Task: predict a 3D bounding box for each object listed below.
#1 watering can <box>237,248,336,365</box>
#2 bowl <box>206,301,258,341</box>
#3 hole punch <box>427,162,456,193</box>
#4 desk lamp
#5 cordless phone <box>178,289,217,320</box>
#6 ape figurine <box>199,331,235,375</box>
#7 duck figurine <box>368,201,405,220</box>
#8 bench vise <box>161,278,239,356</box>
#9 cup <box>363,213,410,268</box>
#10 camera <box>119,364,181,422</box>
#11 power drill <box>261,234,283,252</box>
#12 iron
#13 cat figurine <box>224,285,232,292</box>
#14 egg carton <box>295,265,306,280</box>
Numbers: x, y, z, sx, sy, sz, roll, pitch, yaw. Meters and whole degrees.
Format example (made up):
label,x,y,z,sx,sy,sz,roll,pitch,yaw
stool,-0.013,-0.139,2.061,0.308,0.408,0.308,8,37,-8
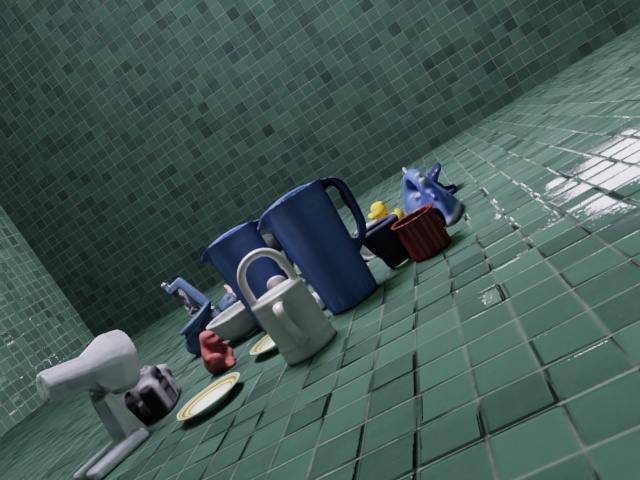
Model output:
label,x,y,z,sx,sy,sz,roll,pitch,yaw
watering can,-0.068,0.104,0.972,0.101,0.194,0.172,-35,7,-21
bowl,-0.196,0.202,1.432,0.167,0.075,0.167,-32,6,4
hole punch,0.310,-0.152,1.574,0.101,0.091,0.109,-31,6,16
desk lamp,-0.412,0.302,1.076,0.117,0.213,0.204,-28,8,40
cordless phone,-0.356,0.209,1.675,0.094,0.185,0.147,-37,7,-32
ape figurine,-0.226,0.236,1.226,0.076,0.092,0.078,-29,7,31
duck figurine,0.181,-0.070,1.609,0.104,0.086,0.078,-28,8,40
bench vise,-0.318,0.177,1.568,0.208,0.220,0.121,-35,7,-19
cup,0.134,0.008,1.172,0.092,0.095,0.117,-35,6,-16
camera,-0.381,0.332,1.213,0.137,0.101,0.143,-33,6,-2
power drill,-0.167,0.082,1.606,0.229,0.208,0.076,-28,8,38
iron,0.243,-0.107,1.313,0.118,0.141,0.258,-32,6,3
cat figurine,-0.237,0.174,1.665,0.067,0.118,0.127,-35,6,-17
egg carton,-0.002,0.054,1.643,0.150,0.069,0.107,-32,6,5
